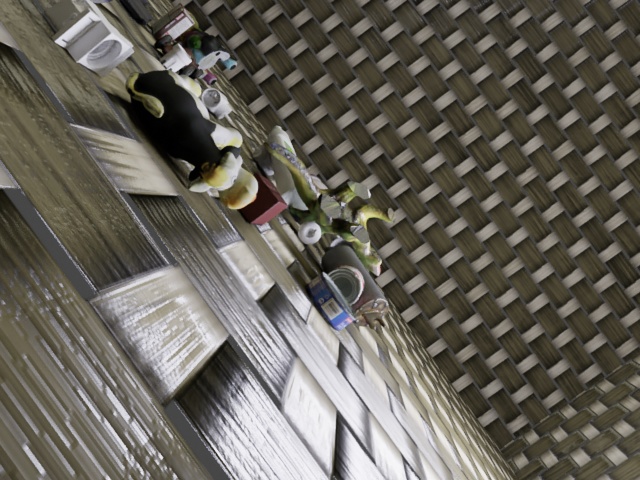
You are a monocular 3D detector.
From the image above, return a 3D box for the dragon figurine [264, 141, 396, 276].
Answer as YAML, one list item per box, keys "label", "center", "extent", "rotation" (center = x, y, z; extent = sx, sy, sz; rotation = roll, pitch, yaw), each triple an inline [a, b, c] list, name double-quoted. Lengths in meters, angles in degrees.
- label: "dragon figurine"
  center: [0.003, -0.057, 1.132]
  extent: [0.407, 0.124, 0.240]
  rotation: [39, -27, -16]

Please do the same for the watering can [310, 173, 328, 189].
- label: "watering can"
  center: [-0.015, -0.127, 1.599]
  extent: [0.228, 0.104, 0.342]
  rotation: [55, 3, 31]

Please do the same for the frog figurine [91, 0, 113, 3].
- label: "frog figurine"
  center: [-0.314, -0.369, 0.632]
  extent: [0.159, 0.120, 0.140]
  rotation: [15, 26, -14]
